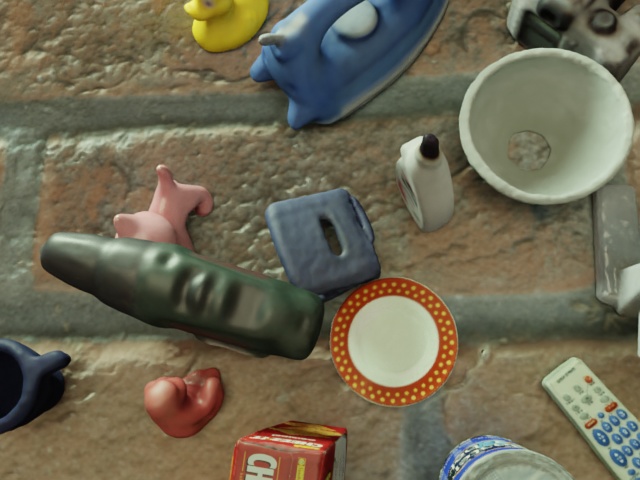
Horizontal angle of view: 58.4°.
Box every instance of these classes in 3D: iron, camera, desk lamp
[{"bbox_3d":[0.043,-0.242,0.617,0.258,0.141,0.118,-37,74,-3],"label":"iron"},{"bbox_3d":[0.298,-0.256,0.610,0.143,0.101,0.137,43,85,15],"label":"camera"},{"bbox_3d":[0.311,0.019,0.480,0.117,0.214,0.203,1,76,8],"label":"desk lamp"}]

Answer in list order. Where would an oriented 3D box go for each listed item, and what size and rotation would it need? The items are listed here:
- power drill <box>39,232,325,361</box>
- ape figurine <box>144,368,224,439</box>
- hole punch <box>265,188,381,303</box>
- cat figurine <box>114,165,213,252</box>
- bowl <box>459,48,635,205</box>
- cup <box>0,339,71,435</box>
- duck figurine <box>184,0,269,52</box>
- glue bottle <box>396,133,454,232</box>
[{"bbox_3d":[-0.104,0.057,0.525,0.229,0.208,0.076,13,78,10],"label":"power drill"},{"bbox_3d":[-0.141,0.158,0.565,0.077,0.092,0.076,18,79,11],"label":"ape figurine"},{"bbox_3d":[0.005,0.002,0.586,0.101,0.091,0.108,-23,74,1],"label":"hole punch"},{"bbox_3d":[-0.171,-0.016,0.599,0.067,0.118,0.128,11,78,10],"label":"cat figurine"},{"bbox_3d":[0.226,-0.108,0.595,0.167,0.075,0.167,-2,76,7],"label":"bowl"},{"bbox_3d":[-0.295,0.144,0.587,0.117,0.095,0.091,-25,74,1],"label":"cup"},{"bbox_3d":[-0.113,-0.283,0.676,0.104,0.086,0.077,-37,74,-3],"label":"duck figurine"},{"bbox_3d":[0.101,-0.063,0.548,0.037,0.173,0.078,-29,74,0],"label":"glue bottle"}]
